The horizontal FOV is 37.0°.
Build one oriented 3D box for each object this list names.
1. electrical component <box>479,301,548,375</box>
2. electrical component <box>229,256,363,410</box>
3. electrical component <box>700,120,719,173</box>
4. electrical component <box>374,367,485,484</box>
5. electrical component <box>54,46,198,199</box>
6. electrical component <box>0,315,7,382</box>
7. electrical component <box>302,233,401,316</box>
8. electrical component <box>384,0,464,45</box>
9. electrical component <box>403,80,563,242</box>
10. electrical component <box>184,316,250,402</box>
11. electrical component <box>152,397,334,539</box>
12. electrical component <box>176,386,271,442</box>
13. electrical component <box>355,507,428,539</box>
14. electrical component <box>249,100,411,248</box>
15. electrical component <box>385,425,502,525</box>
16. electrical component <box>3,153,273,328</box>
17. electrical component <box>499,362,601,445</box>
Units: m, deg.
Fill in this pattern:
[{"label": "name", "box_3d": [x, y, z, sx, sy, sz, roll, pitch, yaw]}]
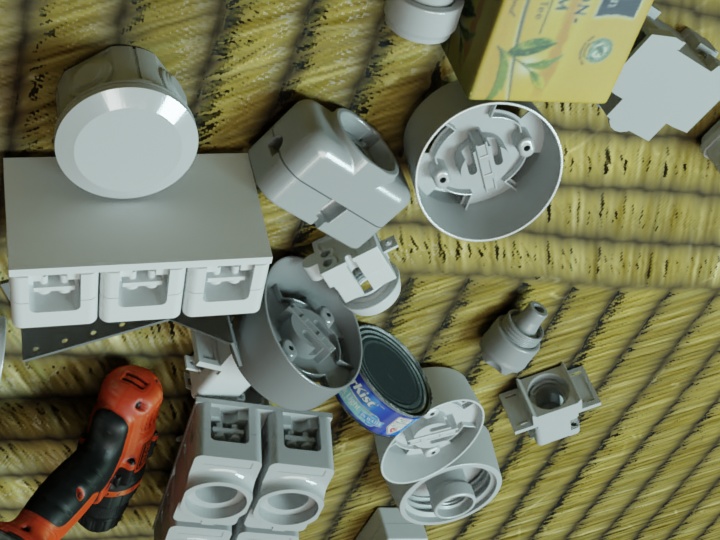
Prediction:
[{"label": "electrical component", "box_3d": [0.129, 0.052, 0.876, 0.043, 0.043, 0.062, 12, 129, -30]}, {"label": "electrical component", "box_3d": [-0.043, 0.048, 0.768, 0.099, 0.099, 0.064, 19, 132, -35]}, {"label": "electrical component", "box_3d": [0.326, -0.096, 0.782, 0.109, 0.056, 0.108, 19, 126, -35]}, {"label": "electrical component", "box_3d": [0.057, 0.131, 0.917, 0.099, 0.064, 0.099, -11, 137, -10]}, {"label": "electrical component", "box_3d": [-0.137, -0.085, 0.623, 0.080, 0.051, 0.080, -11, 138, -10]}, {"label": "electrical component", "box_3d": [-0.266, 0.056, 0.723, 0.047, 0.055, 0.055, 7, 132, -22]}, {"label": "electrical component", "box_3d": [0.000, 0.000, 0.771, 0.066, 0.048, 0.055, -26, 130, 7]}, {"label": "electrical component", "box_3d": [0.040, -0.163, 0.612, 0.045, 0.045, 0.055, -2, 136, -19]}, {"label": "electrical component", "box_3d": [0.079, -0.075, 0.705, 0.099, 0.064, 0.099, -11, 138, -10]}, {"label": "electrical component", "box_3d": [-0.097, 0.070, 0.811, 0.081, 0.042, 0.063, 18, 130, -34]}, {"label": "electrical component", "box_3d": [-0.097, 0.186, 0.851, 0.105, 0.060, 0.186, 9, 134, -16]}, {"label": "electrical component", "box_3d": [-0.108, 0.131, 0.869, 0.079, 0.043, 0.077, -16, 139, -3]}, {"label": "electrical component", "box_3d": [0.035, 0.284, 1.061, 0.047, 0.076, 0.065, 7, 132, -27]}, {"label": "electrical component", "box_3d": [-0.015, -0.063, 0.690, 0.059, 0.053, 0.095, -41, 134, 22]}, {"label": "electrical component", "box_3d": [0.079, 0.193, 0.993, 0.108, 0.060, 0.108, -11, 138, -10]}, {"label": "electrical component", "box_3d": [-0.139, -0.018, 0.662, 0.150, 0.089, 0.061, -3, 141, -18]}, {"label": "electrical component", "box_3d": [0.172, 0.123, 0.969, 0.081, 0.042, 0.063, -18, 140, -1]}]
